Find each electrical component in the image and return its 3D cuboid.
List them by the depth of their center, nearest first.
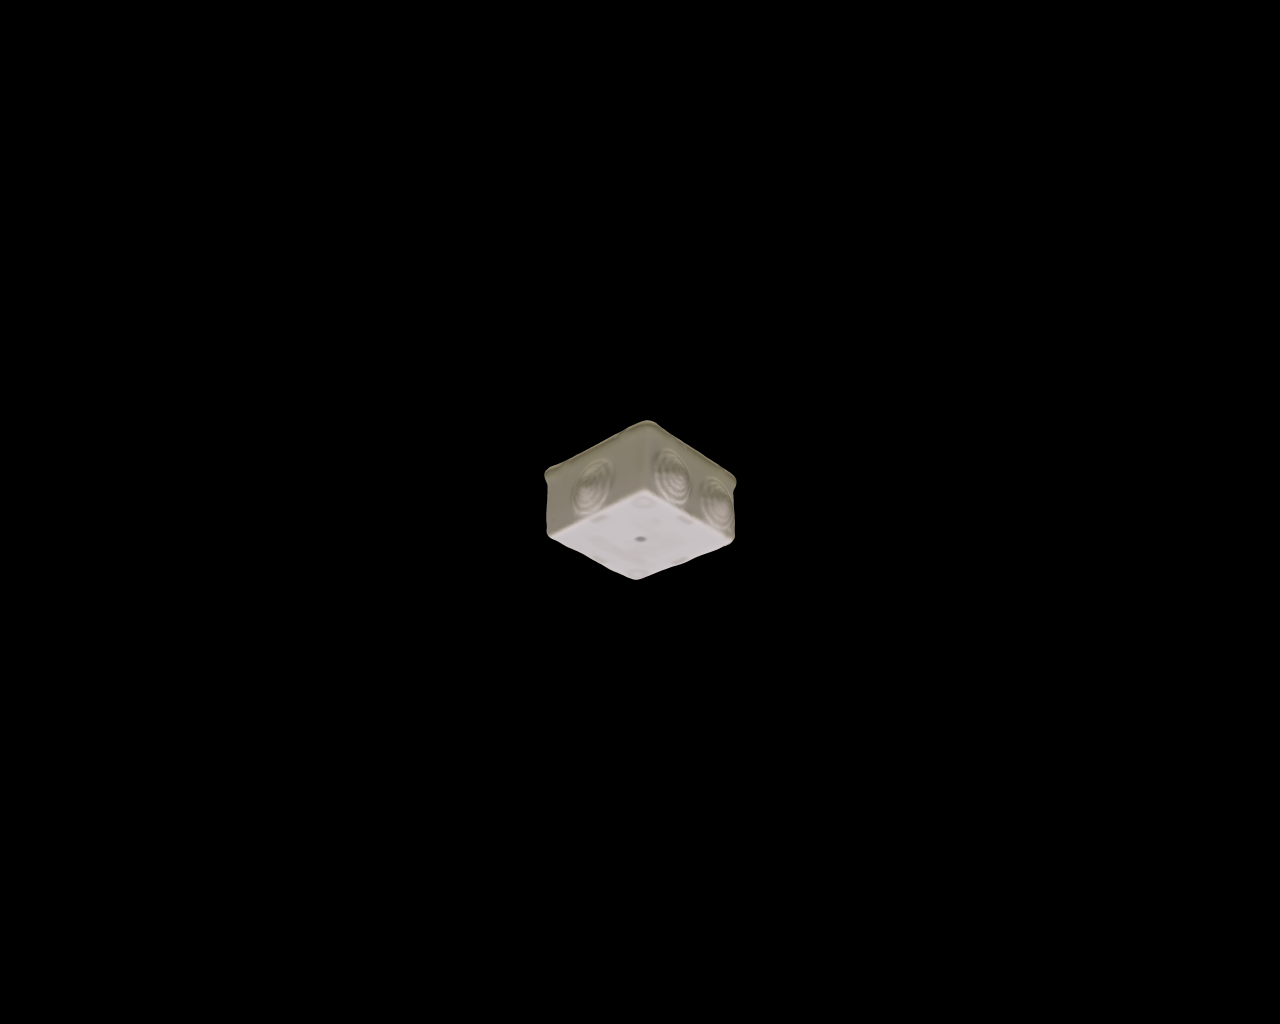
[{"bbox_3d":[0.001,-0.003,0.650,0.099,0.048,0.099,-24,-38,34],"label":"electrical component"}]
